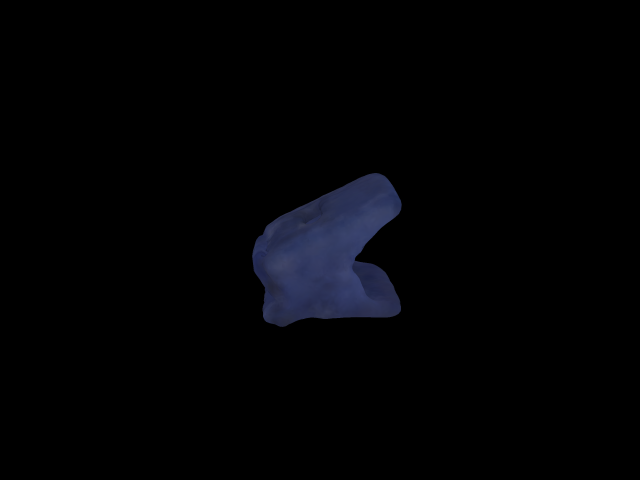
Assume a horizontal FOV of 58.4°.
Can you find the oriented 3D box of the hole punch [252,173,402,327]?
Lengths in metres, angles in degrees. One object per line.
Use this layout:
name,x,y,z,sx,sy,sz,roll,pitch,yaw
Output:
hole punch,0.004,0.001,0.400,0.101,0.091,0.108,-1,15,-4
